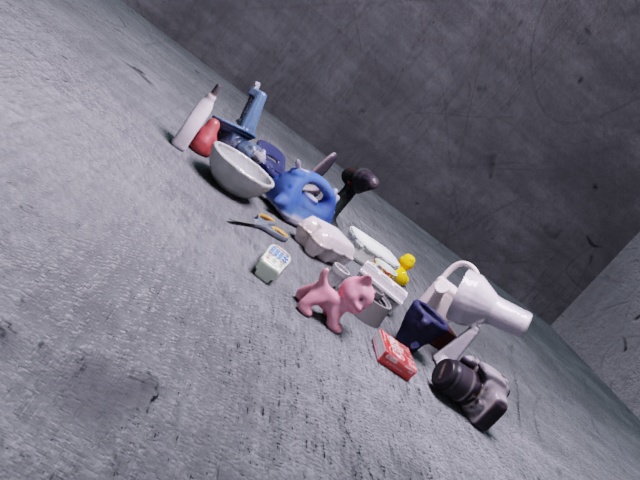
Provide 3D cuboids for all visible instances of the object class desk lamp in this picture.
[{"bbox_3d":[0.342,0.200,1.249,0.203,0.213,0.118,42,13,16],"label":"desk lamp"}]

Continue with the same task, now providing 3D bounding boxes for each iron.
[{"bbox_3d":[-0.024,-0.106,1.466,0.259,0.141,0.118,24,19,-47],"label":"iron"}]

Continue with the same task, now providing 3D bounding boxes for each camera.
[{"bbox_3d":[0.285,0.270,1.106,0.137,0.100,0.143,34,13,-17],"label":"camera"}]

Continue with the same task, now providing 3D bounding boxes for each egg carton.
[{"bbox_3d":[0.012,0.005,1.343,0.151,0.069,0.107,24,19,-49],"label":"egg carton"}]

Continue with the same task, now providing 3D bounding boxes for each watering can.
[{"bbox_3d":[0.334,0.140,1.481,0.101,0.194,0.173,40,13,7],"label":"watering can"}]

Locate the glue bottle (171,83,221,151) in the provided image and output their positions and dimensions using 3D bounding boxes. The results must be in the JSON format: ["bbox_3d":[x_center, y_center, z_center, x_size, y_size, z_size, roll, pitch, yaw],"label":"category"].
[{"bbox_3d":[-0.278,-0.287,1.315,0.037,0.173,0.078,34,13,-21],"label":"glue bottle"}]

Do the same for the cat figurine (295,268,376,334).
[{"bbox_3d":[0.039,0.094,0.996,0.128,0.117,0.067,33,14,-25],"label":"cat figurine"}]

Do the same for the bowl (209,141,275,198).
[{"bbox_3d":[-0.189,-0.146,1.294,0.168,0.074,0.167,36,13,-9],"label":"bowl"}]

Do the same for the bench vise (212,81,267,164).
[{"bbox_3d":[-0.181,-0.277,1.444,0.207,0.219,0.122,42,13,15],"label":"bench vise"}]

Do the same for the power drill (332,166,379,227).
[{"bbox_3d":[0.081,-0.126,1.676,0.076,0.208,0.229,34,13,-20],"label":"power drill"}]

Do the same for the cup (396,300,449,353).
[{"bbox_3d":[0.200,0.186,1.173,0.091,0.095,0.118,41,13,12],"label":"cup"}]

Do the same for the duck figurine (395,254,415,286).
[{"bbox_3d":[0.246,0.081,1.691,0.078,0.086,0.104,36,13,-9],"label":"duck figurine"}]

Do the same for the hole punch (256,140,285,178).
[{"bbox_3d":[-0.146,-0.217,1.626,0.109,0.091,0.101,30,15,-33],"label":"hole punch"}]

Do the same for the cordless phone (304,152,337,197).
[{"bbox_3d":[-0.023,-0.174,1.604,0.094,0.185,0.147,37,13,-6],"label":"cordless phone"}]

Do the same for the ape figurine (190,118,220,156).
[{"bbox_3d":[-0.275,-0.256,1.400,0.078,0.092,0.076,38,13,-3],"label":"ape figurine"}]
